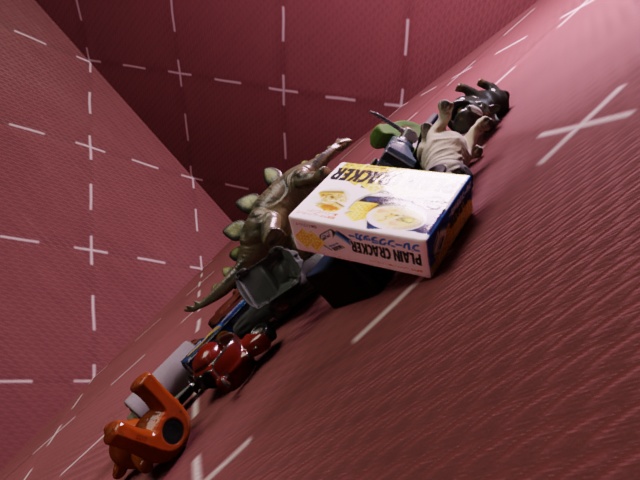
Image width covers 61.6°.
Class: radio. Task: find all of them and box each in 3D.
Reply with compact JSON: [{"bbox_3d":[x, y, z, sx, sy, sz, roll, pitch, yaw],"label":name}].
[{"bbox_3d":[0.084,0.006,0.879,0.131,0.073,0.229,-30,13,49],"label":"radio"}]

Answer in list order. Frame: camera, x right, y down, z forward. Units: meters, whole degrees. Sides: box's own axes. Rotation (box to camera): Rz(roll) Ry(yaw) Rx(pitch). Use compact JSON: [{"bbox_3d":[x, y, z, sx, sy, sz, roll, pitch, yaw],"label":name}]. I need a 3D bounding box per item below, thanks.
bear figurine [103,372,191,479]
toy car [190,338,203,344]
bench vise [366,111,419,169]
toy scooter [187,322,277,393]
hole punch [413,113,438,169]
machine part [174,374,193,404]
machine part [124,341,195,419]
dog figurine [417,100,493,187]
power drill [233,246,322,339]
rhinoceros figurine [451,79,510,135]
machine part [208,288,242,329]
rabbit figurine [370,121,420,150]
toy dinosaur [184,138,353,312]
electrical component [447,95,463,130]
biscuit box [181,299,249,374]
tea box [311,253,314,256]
[{"bbox_3d":[-0.295,0.301,0.852,0.196,0.131,0.120,-23,32,41],"label":"bear figurine"},{"bbox_3d":[-0.323,0.293,1.211,0.089,0.053,0.202,-30,13,33],"label":"toy car"},{"bbox_3d":[0.117,-0.129,1.101,0.241,0.129,0.223,-103,32,-83],"label":"bench vise"},{"bbox_3d":[-0.161,0.211,0.900,0.184,0.075,0.135,-30,15,30],"label":"toy scooter"},{"bbox_3d":[0.246,-0.184,1.106,0.142,0.092,0.115,-55,-16,-52],"label":"hole punch"},{"bbox_3d":[-0.272,0.308,0.995,0.139,0.039,0.084,-45,5,-15],"label":"machine part"},{"bbox_3d":[-0.305,0.289,1.084,0.243,0.079,0.079,-45,11,-27],"label":"machine part"},{"bbox_3d":[0.207,-0.118,0.929,0.172,0.121,0.190,88,-157,-60],"label":"dog figurine"},{"bbox_3d":[-0.080,0.096,0.944,0.232,0.086,0.207,-34,-23,-2],"label":"power drill"},{"bbox_3d":[0.320,-0.263,1.092,0.190,0.112,0.073,-31,-28,-42],"label":"rhinoceros figurine"},{"bbox_3d":[-0.189,0.159,1.273,0.179,0.056,0.179,-40,11,9],"label":"machine part"},{"bbox_3d":[0.180,-0.198,1.268,0.159,0.121,0.170,-36,-19,-35],"label":"rabbit figurine"},{"bbox_3d":[-0.095,-0.029,1.052,0.471,0.105,0.199,-51,36,-10],"label":"toy dinosaur"},{"bbox_3d":[0.335,-0.291,1.219,0.119,0.075,0.048,-42,10,16],"label":"electrical component"},{"bbox_3d":[-0.183,0.193,1.084,0.203,0.062,0.059,-47,12,-28],"label":"biscuit box"},{"bbox_3d":[-0.002,-0.003,1.129,0.098,0.068,0.170,-35,22,-10],"label":"tea box"}]
